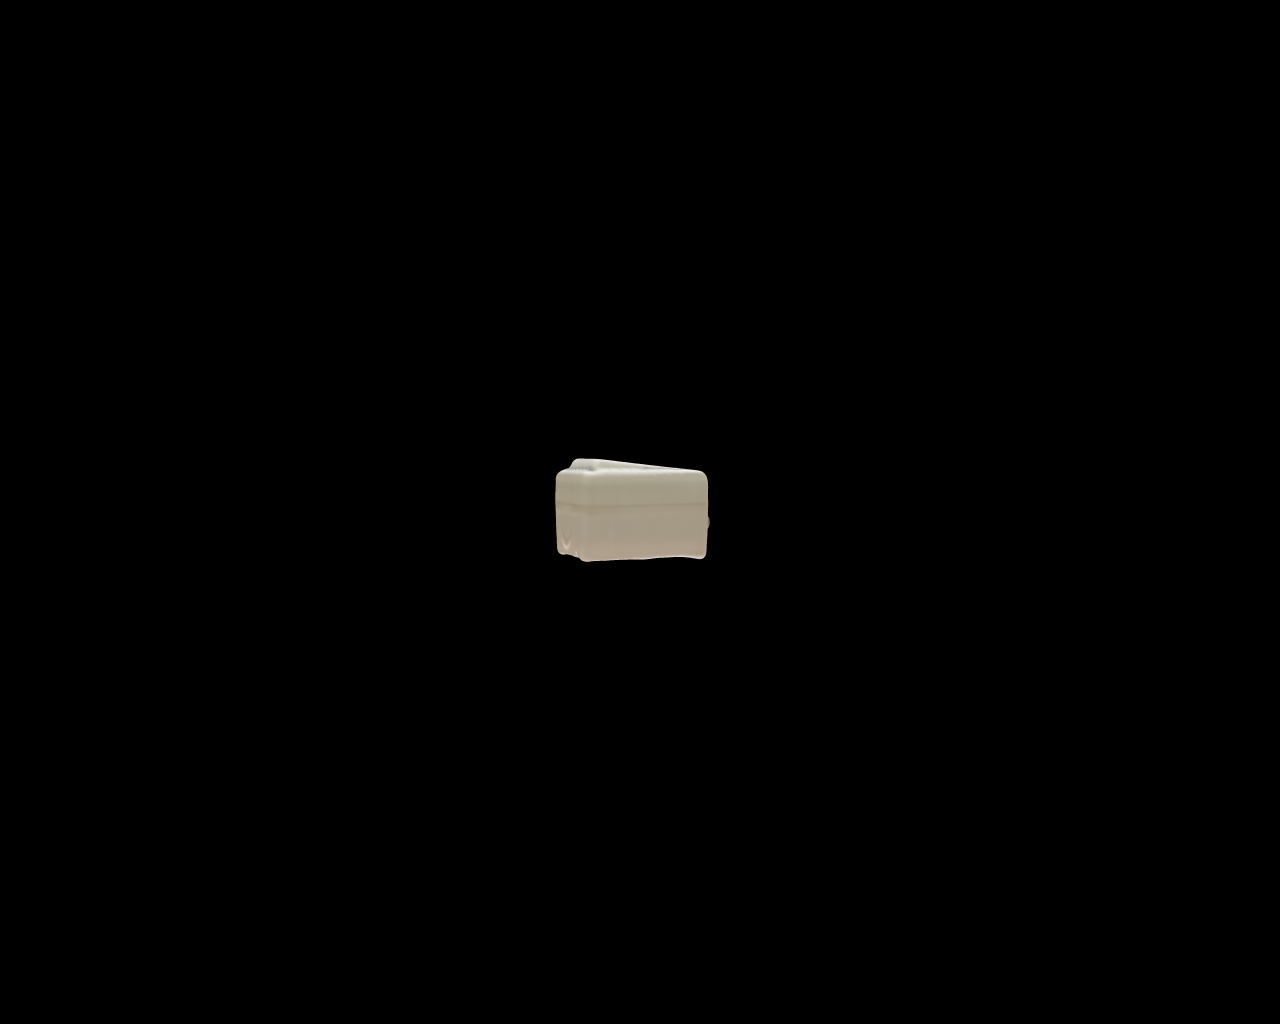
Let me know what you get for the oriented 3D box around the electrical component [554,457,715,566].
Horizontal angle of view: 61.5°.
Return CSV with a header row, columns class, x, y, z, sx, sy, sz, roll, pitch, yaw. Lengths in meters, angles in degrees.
class,x,y,z,sx,sy,sz,roll,pitch,yaw
electrical component,0.001,-0.003,0.650,0.096,0.061,0.061,-1,4,-20
